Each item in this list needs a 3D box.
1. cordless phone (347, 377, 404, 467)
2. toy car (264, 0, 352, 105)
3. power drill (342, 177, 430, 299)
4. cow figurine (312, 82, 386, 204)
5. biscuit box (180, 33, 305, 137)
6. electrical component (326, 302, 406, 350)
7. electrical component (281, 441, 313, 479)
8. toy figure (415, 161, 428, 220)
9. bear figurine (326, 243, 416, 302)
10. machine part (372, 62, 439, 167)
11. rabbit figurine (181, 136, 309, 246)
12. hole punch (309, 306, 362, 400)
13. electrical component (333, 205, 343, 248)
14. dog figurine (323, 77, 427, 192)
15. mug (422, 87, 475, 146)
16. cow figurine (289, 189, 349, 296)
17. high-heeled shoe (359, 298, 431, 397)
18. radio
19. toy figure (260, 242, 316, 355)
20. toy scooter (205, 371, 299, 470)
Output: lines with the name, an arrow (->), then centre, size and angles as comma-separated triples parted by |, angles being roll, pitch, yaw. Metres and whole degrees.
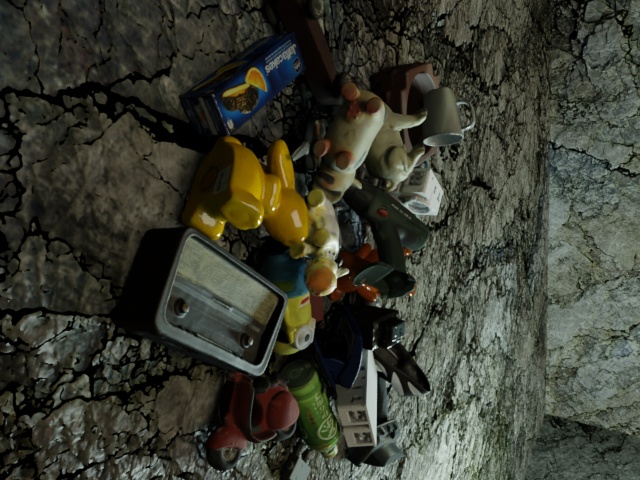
cordless phone -> 0.122, 0.394, 1.189 | 0.146, 0.089, 0.184 | 12, 74, -56
toy car -> -0.012, -0.297, 0.833 | 0.201, 0.089, 0.053 | 59, 43, -44
power drill -> 0.100, -0.008, 0.964 | 0.232, 0.086, 0.207 | 27, 39, -25
cow figurine -> 0.042, -0.149, 0.877 | 0.194, 0.086, 0.127 | -64, 165, 16
biscuit box -> -0.099, -0.218, 0.741 | 0.203, 0.059, 0.062 | -53, 136, -38
electrical component -> 0.093, 0.165, 1.036 | 0.115, 0.134, 0.058 | -13, 107, -58
electrical component -> -0.044, 0.417, 0.970 | 0.094, 0.021, 0.063 | -61, 141, -29
toy figure -> 0.208, -0.108, 1.226 | 0.064, 0.058, 0.154 | -113, -152, -66
bear figurine -> 0.091, 0.056, 1.024 | 0.195, 0.132, 0.120 | 15, 67, -62
machine part -> 0.182, -0.265, 1.141 | 0.201, 0.087, 0.201 | -37, 124, -49
rabbit figurine -> -0.086, -0.056, 0.740 | 0.173, 0.122, 0.162 | 30, 46, -34
hole punch -> 0.030, 0.189, 0.937 | 0.092, 0.142, 0.115 | -20, 116, -6
electrical component -> -0.002, -0.003, 0.920 | 0.075, 0.048, 0.119 | -5, 99, -36
dog figurine -> 0.077, -0.189, 0.958 | 0.190, 0.121, 0.172 | 13, 73, -26
mug -> 0.257, -0.256, 1.092 | 0.080, 0.110, 0.107 | 5, 78, -51
cow figurine -> 0.000, 0.012, 0.820 | 0.098, 0.068, 0.167 | 39, 39, -60
high-heeled shoe -> 0.158, 0.223, 1.134 | 0.086, 0.145, 0.248 | -41, 130, -47
radio -> -0.143, 0.088, 0.703 | 0.229, 0.073, 0.131 | 42, 57, -48
toy figure -> -0.055, 0.090, 0.847 | 0.082, 0.089, 0.180 | -16, 100, -42
toy scooter -> -0.100, 0.249, 0.812 | 0.184, 0.075, 0.135 | -10, 99, -53
